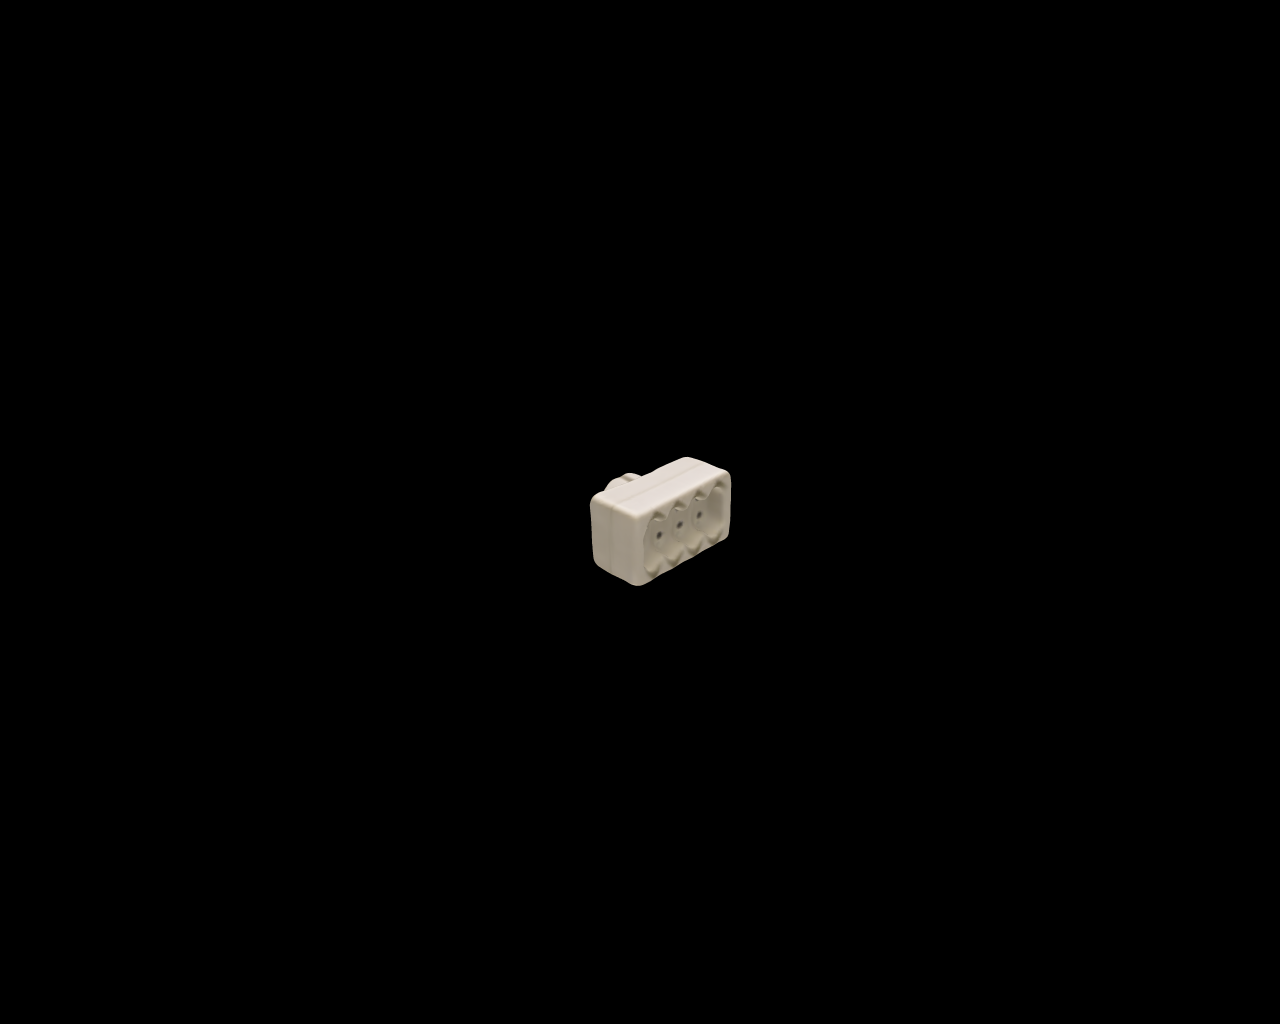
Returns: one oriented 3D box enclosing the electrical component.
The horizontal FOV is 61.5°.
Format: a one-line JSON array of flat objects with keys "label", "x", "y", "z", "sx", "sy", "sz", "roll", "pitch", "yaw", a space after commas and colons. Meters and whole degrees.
[{"label": "electrical component", "x": 0.001, "y": -0.003, "z": 0.650, "sx": 0.083, "sy": 0.047, "sz": 0.076, "roll": -25, "pitch": 37, "yaw": -38}]
